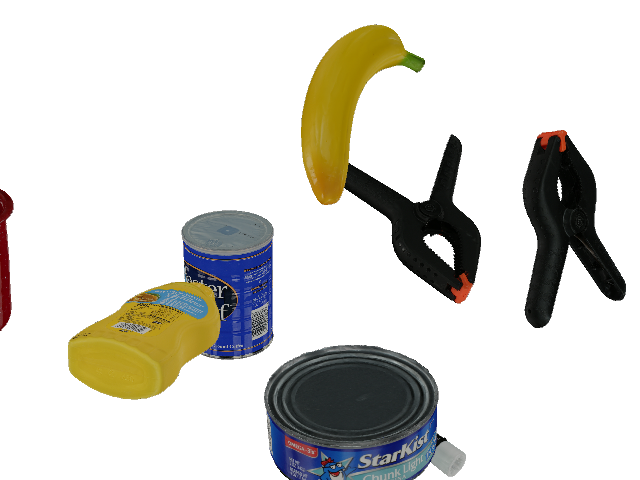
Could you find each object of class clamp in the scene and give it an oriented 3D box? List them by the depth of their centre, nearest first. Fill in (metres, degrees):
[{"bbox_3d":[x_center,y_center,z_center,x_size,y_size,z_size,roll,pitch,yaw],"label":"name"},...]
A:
[{"bbox_3d":[0.210,-0.008,0.943,0.120,0.171,0.039,-25,10,-39],"label":"clamp"},{"bbox_3d":[0.099,-0.026,1.119,0.164,0.210,0.036,-5,-36,-15],"label":"clamp"}]

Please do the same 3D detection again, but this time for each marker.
[{"bbox_3d":[0.049,0.121,0.737,0.121,0.020,0.020,33,21,36],"label":"marker"}]

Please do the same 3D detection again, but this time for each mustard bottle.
[{"bbox_3d":[-0.149,0.083,1.009,0.096,0.058,0.191,9,21,18],"label":"mustard bottle"}]

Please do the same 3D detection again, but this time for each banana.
[{"bbox_3d":[0.024,-0.108,0.788,0.069,0.197,0.037,39,-42,-6],"label":"banana"}]

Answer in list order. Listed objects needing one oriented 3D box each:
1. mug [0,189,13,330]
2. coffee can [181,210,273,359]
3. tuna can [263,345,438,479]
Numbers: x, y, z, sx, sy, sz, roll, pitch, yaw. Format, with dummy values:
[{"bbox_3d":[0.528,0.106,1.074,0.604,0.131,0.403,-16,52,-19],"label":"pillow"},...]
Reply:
[{"bbox_3d":[-0.246,0.019,0.659,0.117,0.081,0.093,-18,32,-38],"label":"mug"},{"bbox_3d":[-0.105,0.050,1.220,0.103,0.140,0.103,1,26,-1],"label":"coffee can"},{"bbox_3d":[0.015,0.088,0.530,0.086,0.034,0.086,-2,26,1],"label":"tuna can"}]
